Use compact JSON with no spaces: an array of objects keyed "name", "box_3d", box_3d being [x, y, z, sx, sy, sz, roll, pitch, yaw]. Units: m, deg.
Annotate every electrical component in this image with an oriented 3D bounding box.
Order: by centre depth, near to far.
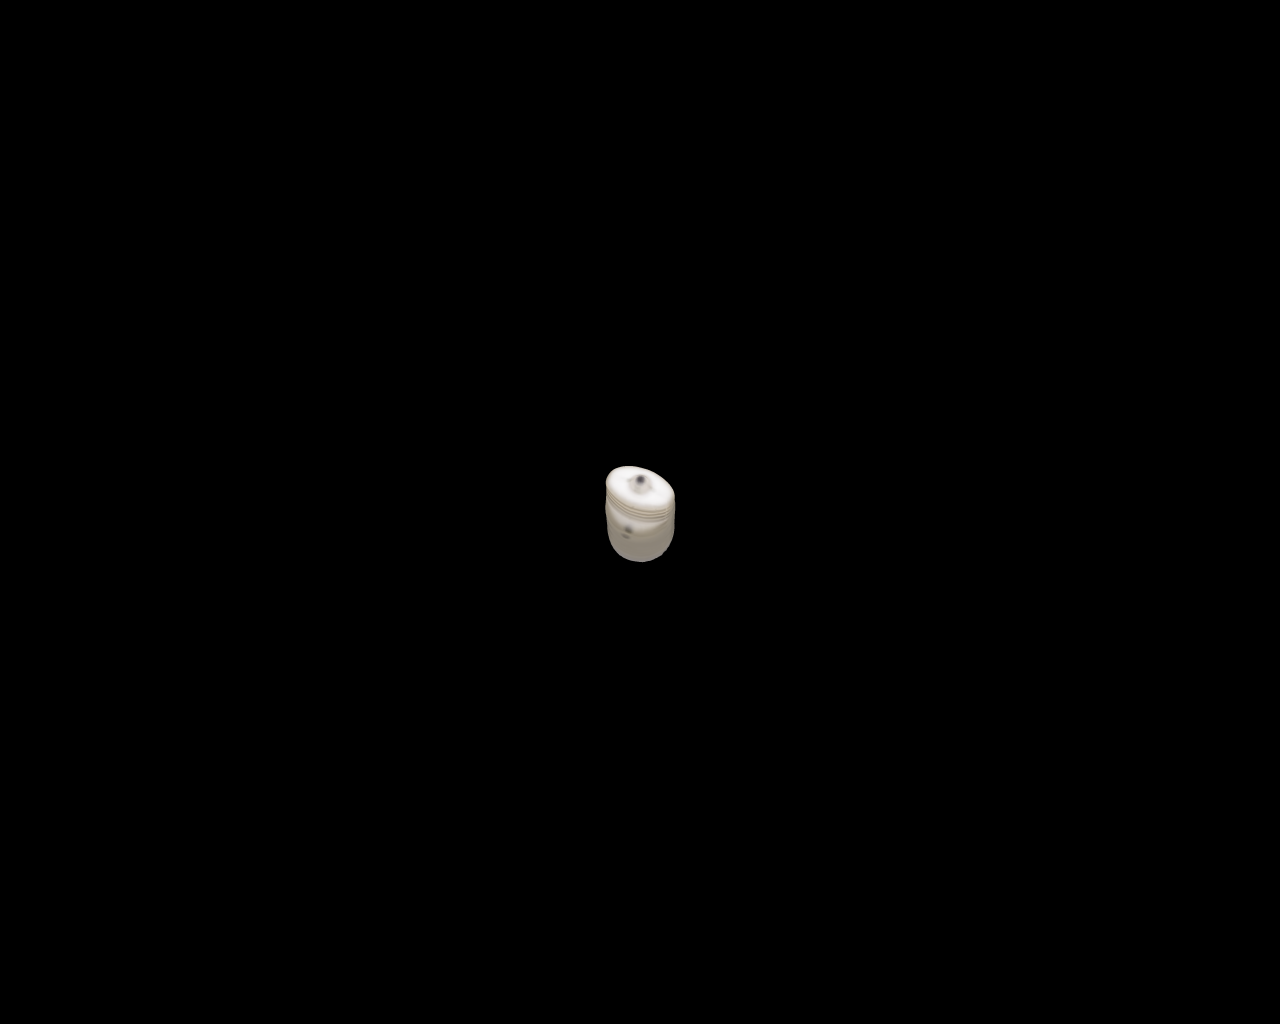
[{"name":"electrical component","box_3d":[0.001,-0.003,0.650,0.043,0.043,0.080,0,-25,0]}]
